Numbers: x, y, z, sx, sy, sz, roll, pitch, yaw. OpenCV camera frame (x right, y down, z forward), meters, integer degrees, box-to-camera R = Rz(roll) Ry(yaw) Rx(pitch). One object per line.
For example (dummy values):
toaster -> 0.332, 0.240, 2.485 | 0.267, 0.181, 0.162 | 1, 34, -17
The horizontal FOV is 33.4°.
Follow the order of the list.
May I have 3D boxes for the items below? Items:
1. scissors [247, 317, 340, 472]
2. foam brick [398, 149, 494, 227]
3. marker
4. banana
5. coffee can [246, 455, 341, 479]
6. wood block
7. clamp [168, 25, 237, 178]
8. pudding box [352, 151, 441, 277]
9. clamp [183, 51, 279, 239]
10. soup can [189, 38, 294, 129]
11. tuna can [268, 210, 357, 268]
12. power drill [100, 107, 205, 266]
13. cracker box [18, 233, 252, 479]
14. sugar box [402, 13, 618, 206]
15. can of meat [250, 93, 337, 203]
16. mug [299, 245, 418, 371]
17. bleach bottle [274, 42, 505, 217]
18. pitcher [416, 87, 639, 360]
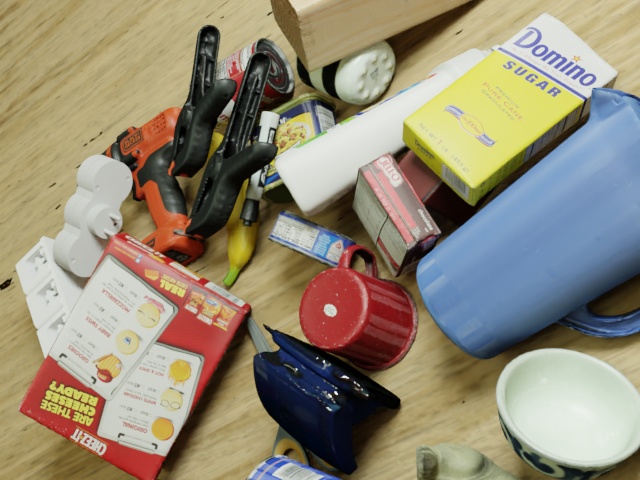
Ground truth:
scissors -> -0.044, 0.174, 1.089 | 0.202, 0.016, 0.096 | 43, 102, 37
foam brick -> 0.117, -0.057, 1.006 | 0.053, 0.078, 0.051 | -49, 53, 11
marker -> -0.064, -0.073, 1.112 | 0.020, 0.020, 0.121 | 9, 85, 38
banana -> -0.102, -0.051, 1.192 | 0.070, 0.037, 0.198 | -26, 62, 27
coffee can -> 0.004, 0.265, 0.962 | 0.141, 0.102, 0.103 | 14, 84, 34
wood block -> 0.057, -0.261, 1.051 | 0.206, 0.090, 0.091 | -25, 57, -7
clamp -> -0.126, -0.132, 1.143 | 0.120, 0.039, 0.172 | -110, 32, -56
pudding box -> 0.069, -0.021, 0.994 | 0.039, 0.113, 0.090 | -27, 77, -11
clamp -> -0.092, -0.071, 1.102 | 0.164, 0.036, 0.210 | -100, 32, -52
soup can -> -0.089, -0.175, 1.203 | 0.102, 0.068, 0.068 | -24, 62, 29
tuna can -> -0.007, 0.001, 1.073 | 0.086, 0.086, 0.034 | 22, 88, 39
power drill -> -0.213, -0.043, 1.259 | 0.185, 0.057, 0.188 | -31, 60, 30
cracker box -> -0.194, 0.123, 1.137 | 0.164, 0.072, 0.214 | 29, 94, 2
sugar box -> 0.169, -0.119, 0.949 | 0.176, 0.048, 0.093 | -39, 70, -11
can of meat -> -0.025, -0.095, 1.137 | 0.102, 0.057, 0.084 | -24, 64, 29
mug -> 0.035, 0.062, 1.025 | 0.093, 0.081, 0.117 | -4, 73, 36
bleach bottle -> 0.077, -0.114, 1.034 | 0.251, 0.102, 0.068 | -31, 93, 2
pitcher -> 0.209, 0.005, 0.896 | 0.243, 0.144, 0.149 | -38, 44, 25
